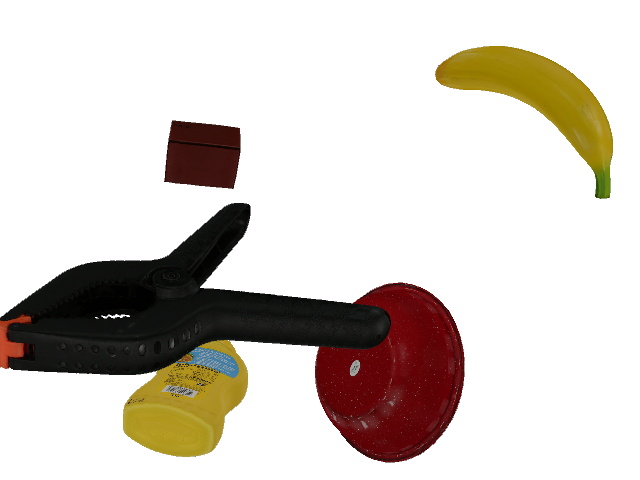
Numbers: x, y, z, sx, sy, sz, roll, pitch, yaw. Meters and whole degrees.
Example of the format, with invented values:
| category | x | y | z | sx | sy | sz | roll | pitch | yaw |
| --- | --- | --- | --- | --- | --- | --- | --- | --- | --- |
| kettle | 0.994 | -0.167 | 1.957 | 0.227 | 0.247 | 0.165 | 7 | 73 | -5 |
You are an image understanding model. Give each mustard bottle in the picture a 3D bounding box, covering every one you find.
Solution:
| category | x | y | z | sx | sy | sz | roll | pitch | yaw |
| --- | --- | --- | --- | --- | --- | --- | --- | --- | --- |
| mustard bottle | -0.128 | 0.151 | 1.112 | 0.096 | 0.058 | 0.191 | 9 | 22 | 10 |

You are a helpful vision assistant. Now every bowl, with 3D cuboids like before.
| category | x | y | z | sx | sy | sz | roll | pitch | yaw |
| --- | --- | --- | --- | --- | --- | --- | --- | --- | --- |
| bowl | 0.047 | 0.114 | 0.943 | 0.162 | 0.162 | 0.055 | 0 | -10 | 44 |

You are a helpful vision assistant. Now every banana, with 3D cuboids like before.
| category | x | y | z | sx | sy | sz | roll | pitch | yaw |
| --- | --- | --- | --- | --- | --- | --- | --- | --- | --- |
| banana | 0.162 | -0.111 | 0.833 | 0.037 | 0.070 | 0.198 | 3 | 32 | -43 |

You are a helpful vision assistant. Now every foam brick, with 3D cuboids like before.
| category | x | y | z | sx | sy | sz | roll | pitch | yaw |
| --- | --- | --- | --- | --- | --- | --- | --- | --- | --- |
| foam brick | -0.127 | -0.094 | 1.159 | 0.078 | 0.051 | 0.053 | 6 | 30 | -6 |

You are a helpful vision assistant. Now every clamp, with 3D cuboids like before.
| category | x | y | z | sx | sy | sz | roll | pitch | yaw |
| --- | --- | --- | --- | --- | --- | --- | --- | --- | --- |
| clamp | -0.087 | 0.030 | 0.618 | 0.209 | 0.036 | 0.165 | -9 | 30 | -27 |
